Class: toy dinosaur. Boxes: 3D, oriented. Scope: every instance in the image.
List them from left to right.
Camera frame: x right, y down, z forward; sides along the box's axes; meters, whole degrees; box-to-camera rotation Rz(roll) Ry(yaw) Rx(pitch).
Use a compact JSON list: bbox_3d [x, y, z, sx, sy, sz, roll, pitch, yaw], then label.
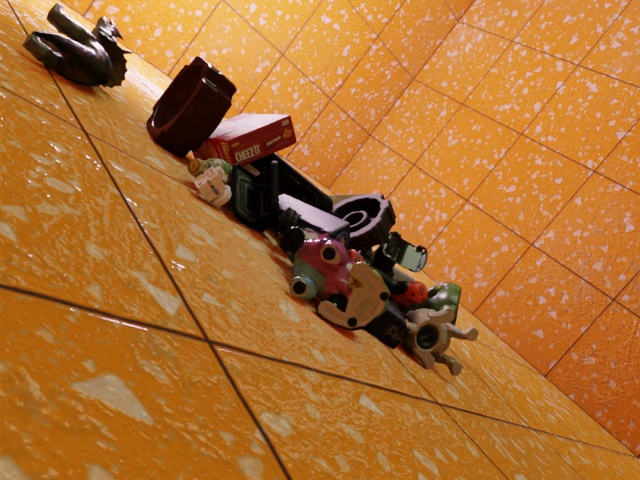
[{"bbox_3d":[-0.489,-0.380,1.116,0.192,0.131,0.405,33,15,-29],"label":"toy dinosaur"}]

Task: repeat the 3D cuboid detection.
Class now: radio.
[{"bbox_3d":[-0.089,-0.107,1.254,0.230,0.131,0.073,41,6,21],"label":"radio"}]

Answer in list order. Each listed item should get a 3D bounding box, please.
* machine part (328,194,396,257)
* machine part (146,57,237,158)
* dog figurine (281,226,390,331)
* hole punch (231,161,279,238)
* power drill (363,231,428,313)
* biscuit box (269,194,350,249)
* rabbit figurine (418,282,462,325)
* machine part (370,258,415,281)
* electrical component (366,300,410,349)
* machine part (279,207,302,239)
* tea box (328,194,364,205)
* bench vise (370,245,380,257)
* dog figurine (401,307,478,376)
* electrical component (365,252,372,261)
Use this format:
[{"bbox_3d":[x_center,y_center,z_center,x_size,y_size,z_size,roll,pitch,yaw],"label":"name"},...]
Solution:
[{"bbox_3d":[0.079,-0.032,1.172,0.056,0.179,0.179,62,-5,-30],"label":"machine part"},{"bbox_3d":[-0.283,-0.292,1.182,0.087,0.201,0.202,34,8,-38],"label":"machine part"},{"bbox_3d":[0.016,0.052,0.919,0.191,0.108,0.219,36,5,-10],"label":"dog figurine"},{"bbox_3d":[-0.121,-0.082,1.039,0.115,0.092,0.142,89,-5,-66],"label":"hole punch"},{"bbox_3d":[0.166,0.075,1.231,0.232,0.086,0.207,31,-29,-2],"label":"power drill"},{"bbox_3d":[-0.029,-0.032,1.109,0.203,0.059,0.063,26,38,38],"label":"biscuit box"},{"bbox_3d":[0.270,0.174,1.397,0.170,0.121,0.159,10,14,18],"label":"rabbit figurine"},{"bbox_3d":[0.193,0.110,1.474,0.243,0.079,0.079,30,11,-44],"label":"machine part"},{"bbox_3d":[0.097,0.129,1.009,0.115,0.058,0.134,37,8,-20],"label":"electrical component"},{"bbox_3d":[-0.051,-0.007,1.045,0.084,0.039,0.138,49,-18,28],"label":"machine part"},{"bbox_3d":[0.050,-0.071,1.464,0.098,0.170,0.068,102,-20,-58],"label":"tea box"},{"bbox_3d":[0.083,-0.033,1.600,0.224,0.128,0.241,24,24,-2],"label":"bench vise"},{"bbox_3d":[0.200,0.181,1.104,0.172,0.121,0.191,39,-7,-23],"label":"dog figurine"},{"bbox_3d":[0.092,0.053,1.357,0.048,0.075,0.119,39,4,4],"label":"electrical component"}]
